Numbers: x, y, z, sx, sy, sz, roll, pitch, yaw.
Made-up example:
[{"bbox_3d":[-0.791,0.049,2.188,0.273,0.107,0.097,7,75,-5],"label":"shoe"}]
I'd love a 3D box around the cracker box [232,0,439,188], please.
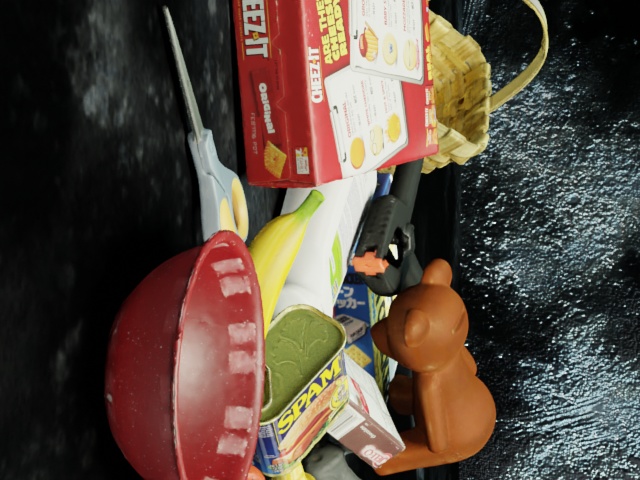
[{"bbox_3d":[0.017,-0.136,0.849,0.213,0.072,0.164,-19,107,-57],"label":"cracker box"}]

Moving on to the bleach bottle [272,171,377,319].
[{"bbox_3d":[-0.006,0.001,0.911,0.250,0.068,0.102,-72,157,-47],"label":"bleach bottle"}]

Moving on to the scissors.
[{"bbox_3d":[-0.072,-0.061,0.705,0.096,0.016,0.202,-73,157,-68],"label":"scissors"}]

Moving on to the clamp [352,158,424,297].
[{"bbox_3d":[0.072,-0.012,1.012,0.209,0.036,0.164,-22,111,-71],"label":"clamp"}]

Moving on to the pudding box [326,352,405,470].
[{"bbox_3d":[0.019,0.134,0.919,0.113,0.039,0.090,47,11,-40],"label":"pudding box"}]

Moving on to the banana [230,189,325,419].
[{"bbox_3d":[-0.047,0.051,0.734,0.070,0.037,0.197,-49,-161,54],"label":"banana"}]

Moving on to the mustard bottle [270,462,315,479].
[{"bbox_3d":[-0.017,0.263,0.870,0.096,0.058,0.192,-35,126,-53],"label":"mustard bottle"}]

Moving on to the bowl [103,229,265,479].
[{"bbox_3d":[-0.077,0.074,0.594,0.162,0.055,0.162,1,90,-78],"label":"bowl"}]

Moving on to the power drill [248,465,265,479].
[{"bbox_3d":[-0.016,0.258,0.702,0.187,0.057,0.184,39,39,-39],"label":"power drill"}]

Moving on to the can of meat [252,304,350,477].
[{"bbox_3d":[-0.024,0.112,0.777,0.102,0.057,0.084,-45,148,-27],"label":"can of meat"}]

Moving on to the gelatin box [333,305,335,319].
[{"bbox_3d":[-0.003,0.109,1.001,0.073,0.030,0.089,-60,149,-66],"label":"gelatin box"}]
